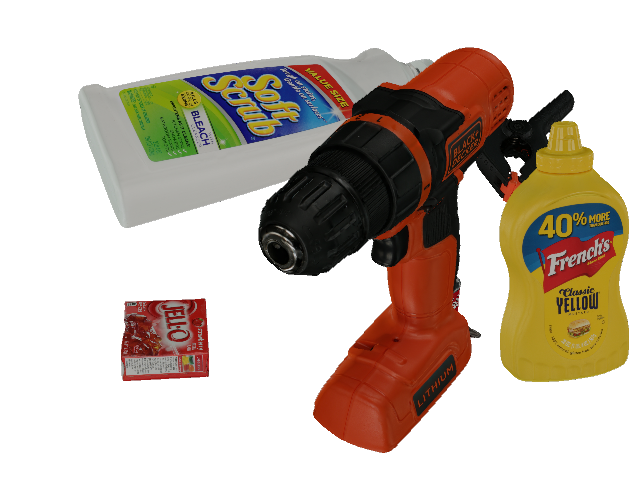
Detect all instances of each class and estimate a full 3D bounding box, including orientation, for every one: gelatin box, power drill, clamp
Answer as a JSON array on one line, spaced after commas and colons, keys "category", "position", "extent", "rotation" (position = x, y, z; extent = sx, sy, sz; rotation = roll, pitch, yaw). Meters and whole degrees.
[{"category": "gelatin box", "position": [-0.134, 0.084, 0.924], "extent": [0.073, 0.030, 0.089], "rotation": [-2, 29, -6]}, {"category": "power drill", "position": [0.034, 0.015, 0.534], "extent": [0.057, 0.188, 0.184], "rotation": [25, 43, 27]}, {"category": "clamp", "position": [0.188, -0.110, 1.087], "extent": [0.120, 0.039, 0.171], "rotation": [12, 45, 13]}]

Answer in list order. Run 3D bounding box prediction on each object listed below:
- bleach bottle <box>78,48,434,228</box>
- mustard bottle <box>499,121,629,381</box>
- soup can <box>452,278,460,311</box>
[{"category": "bleach bottle", "position": [-0.035, -0.090, 0.759], "extent": [0.250, 0.102, 0.068], "rotation": [-18, -27, -15]}, {"category": "mustard bottle", "position": [0.182, 0.007, 0.797], "extent": [0.096, 0.192, 0.058], "rotation": [-6, 16, -9]}, {"category": "soup can", "position": [0.132, 0.095, 1.296], "extent": [0.068, 0.102, 0.068], "rotation": [1, 24, -1]}]
